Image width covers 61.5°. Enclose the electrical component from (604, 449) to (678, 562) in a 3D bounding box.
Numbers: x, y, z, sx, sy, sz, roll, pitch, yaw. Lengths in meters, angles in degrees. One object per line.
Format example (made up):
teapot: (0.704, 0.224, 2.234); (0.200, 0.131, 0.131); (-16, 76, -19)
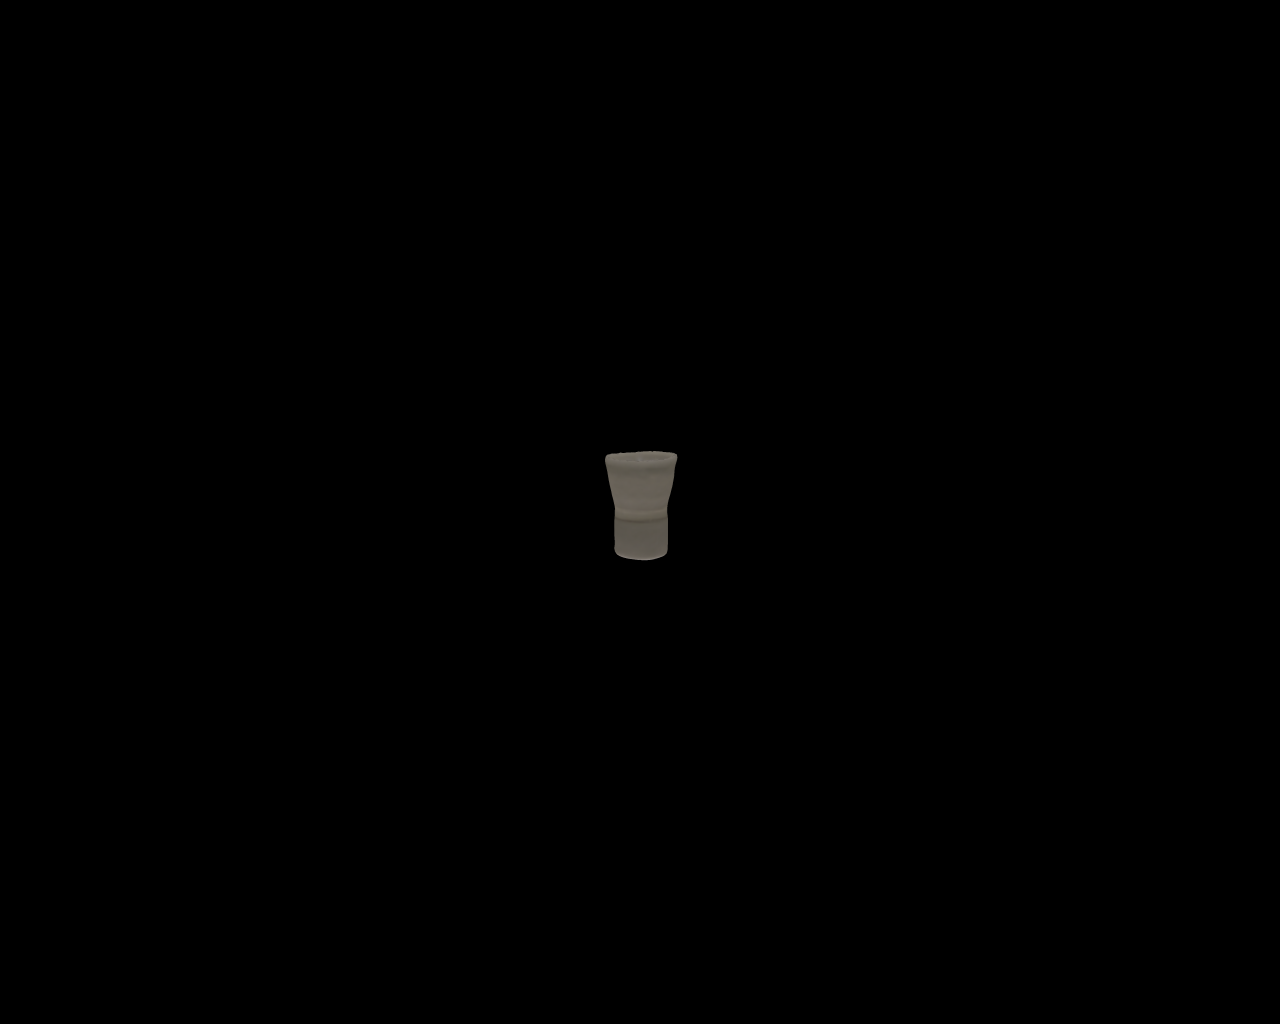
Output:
electrical component: (0.001, -0.003, 0.650); (0.044, 0.065, 0.044); (0, 12, 0)
